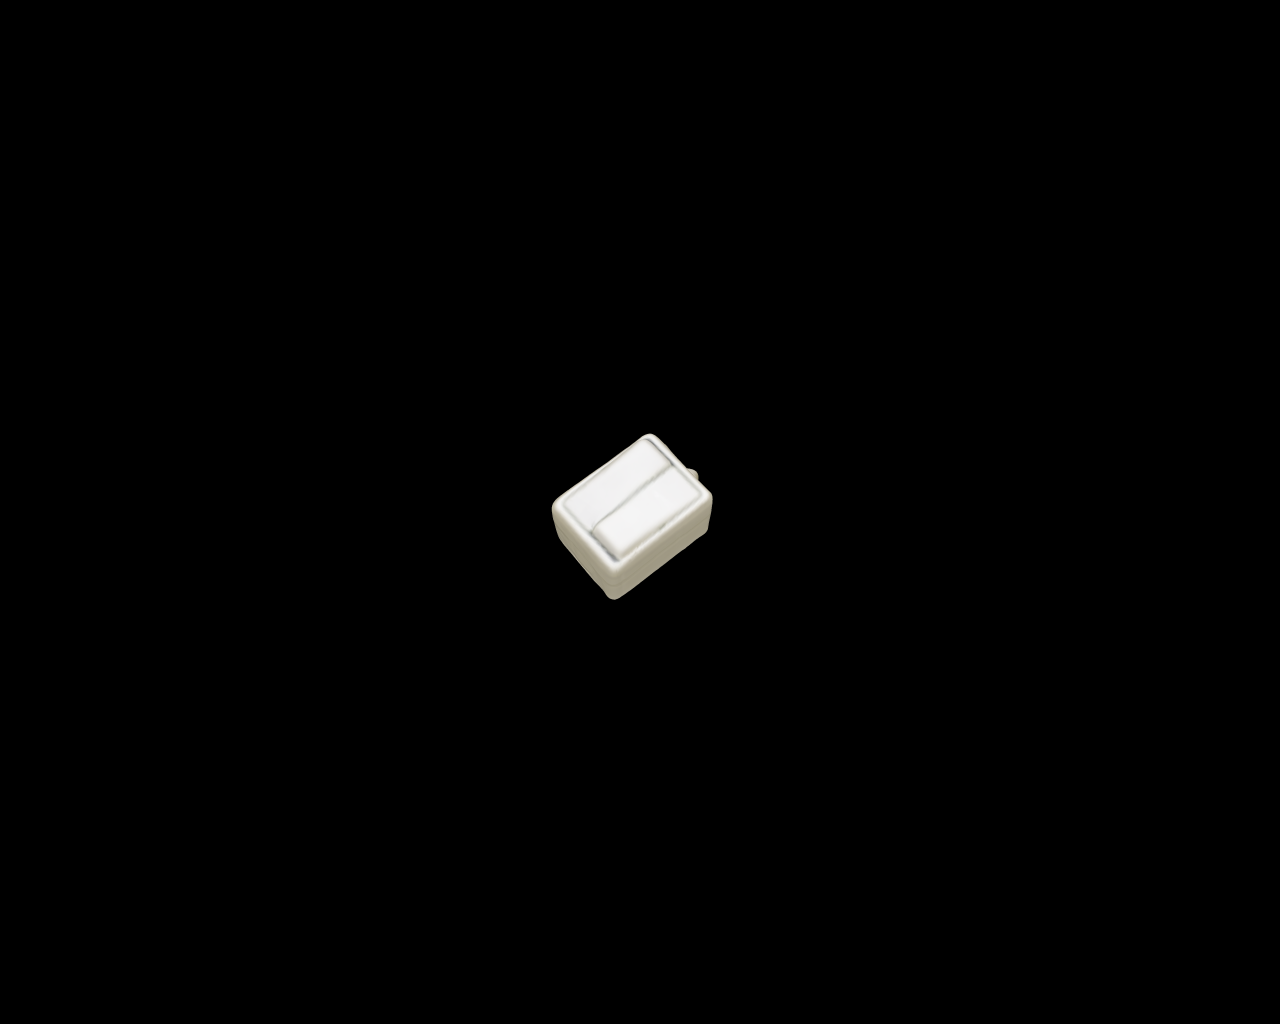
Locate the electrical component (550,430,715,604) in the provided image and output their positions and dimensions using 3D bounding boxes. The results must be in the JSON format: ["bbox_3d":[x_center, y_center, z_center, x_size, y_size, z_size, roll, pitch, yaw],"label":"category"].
[{"bbox_3d":[0.001,-0.003,0.650,0.096,0.062,0.061,-37,-19,-15],"label":"electrical component"}]
